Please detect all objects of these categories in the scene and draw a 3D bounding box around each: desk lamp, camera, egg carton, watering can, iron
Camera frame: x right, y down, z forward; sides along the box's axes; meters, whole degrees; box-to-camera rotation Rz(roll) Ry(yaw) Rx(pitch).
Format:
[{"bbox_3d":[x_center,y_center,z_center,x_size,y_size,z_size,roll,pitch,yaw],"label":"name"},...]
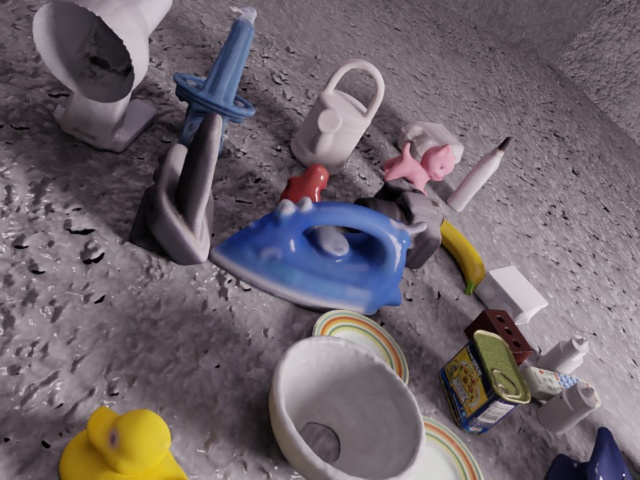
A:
[{"bbox_3d":[-0.258,-0.220,0.706,0.118,0.213,0.203,28,34,-9],"label":"desk lamp"},{"bbox_3d":[0.114,-0.042,0.904,0.137,0.100,0.143,12,39,-30],"label":"camera"},{"bbox_3d":[0.241,-0.205,1.246,0.151,0.069,0.107,-6,50,-44],"label":"egg carton"},{"bbox_3d":[0.035,-0.207,0.959,0.101,0.194,0.172,22,35,-17],"label":"watering can"},{"bbox_3d":[0.007,0.003,0.719,0.259,0.141,0.118,14,38,-28],"label":"iron"}]

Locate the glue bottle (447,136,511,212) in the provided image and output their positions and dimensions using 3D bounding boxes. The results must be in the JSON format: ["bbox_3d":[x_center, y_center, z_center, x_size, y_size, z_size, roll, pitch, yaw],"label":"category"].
[{"bbox_3d":[0.319,-0.134,1.129,0.037,0.173,0.078,40,34,9],"label":"glue bottle"}]

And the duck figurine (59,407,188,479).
[{"bbox_3d":[-0.140,0.167,0.438,0.104,0.086,0.077,33,33,-1],"label":"duck figurine"}]

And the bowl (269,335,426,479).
[{"bbox_3d":[0.016,0.181,0.563,0.168,0.074,0.167,23,35,-17],"label":"bowl"}]

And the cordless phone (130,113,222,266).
[{"bbox_3d":[-0.140,-0.077,0.654,0.094,0.185,0.147,18,37,-23],"label":"cordless phone"}]

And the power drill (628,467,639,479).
[{"bbox_3d":[0.469,0.278,0.709,0.076,0.208,0.229,30,34,-7],"label":"power drill"}]

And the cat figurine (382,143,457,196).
[{"bbox_3d":[0.200,-0.147,1.093,0.128,0.117,0.067,18,36,-23],"label":"cat figurine"}]

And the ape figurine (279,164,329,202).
[{"bbox_3d":[-0.017,-0.071,0.836,0.076,0.092,0.077,-13,55,-48],"label":"ape figurine"}]

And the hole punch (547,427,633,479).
[{"bbox_3d":[0.339,0.295,0.683,0.101,0.091,0.109,44,34,14],"label":"hole punch"}]

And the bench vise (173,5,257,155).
[{"bbox_3d":[-0.129,-0.191,0.775,0.122,0.219,0.207,8,41,-33],"label":"bench vise"}]
